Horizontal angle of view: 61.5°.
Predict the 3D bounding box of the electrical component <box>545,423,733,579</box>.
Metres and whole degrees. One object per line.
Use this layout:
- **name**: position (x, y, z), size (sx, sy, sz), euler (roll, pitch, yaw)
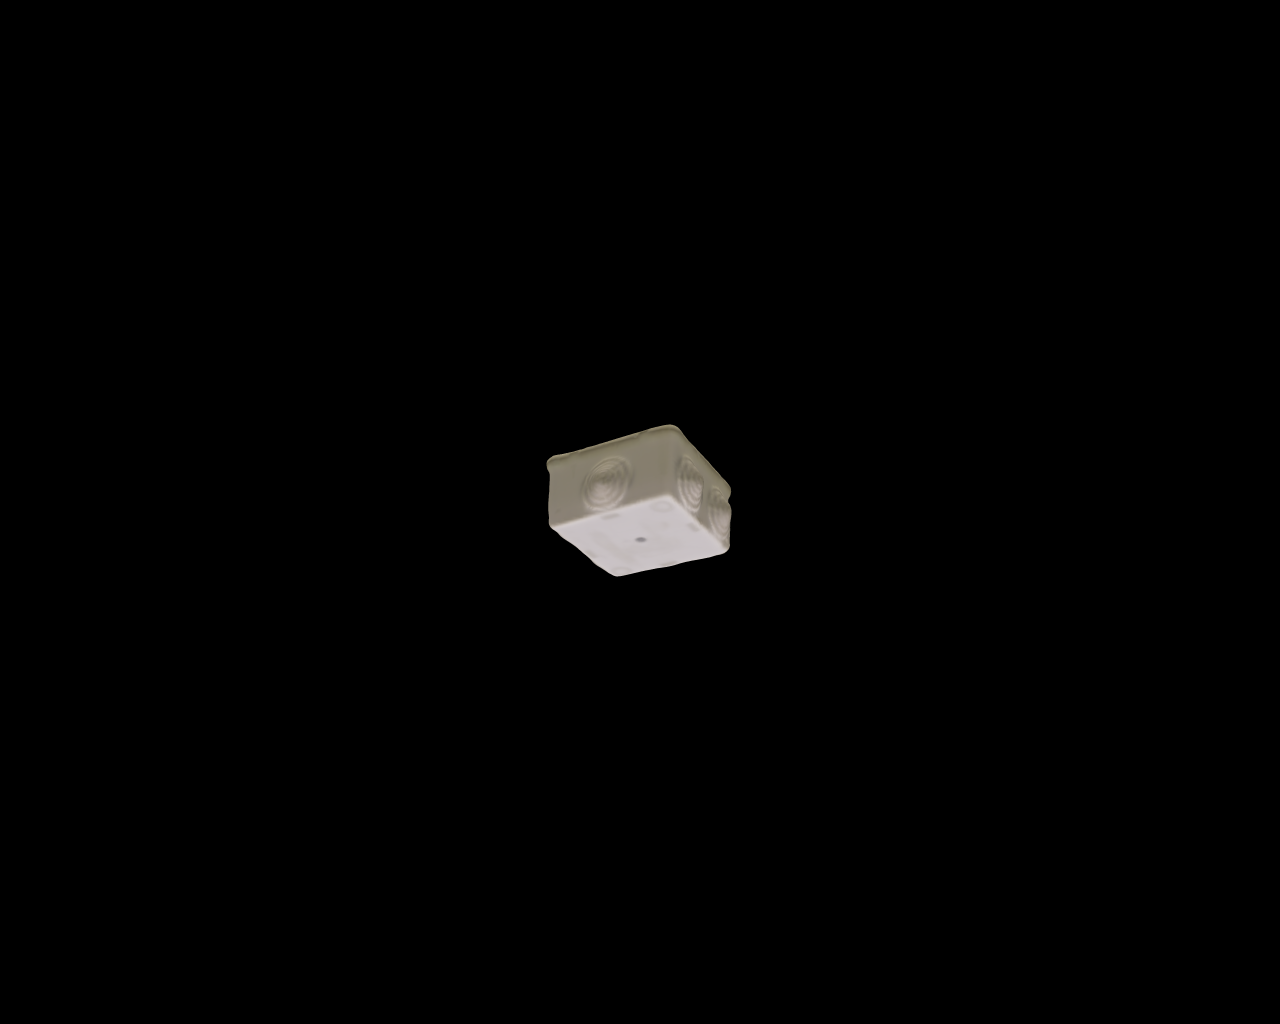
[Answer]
- **electrical component**: position (0.001, -0.003, 0.650), size (0.099, 0.048, 0.099), euler (-14, -32, 24)
